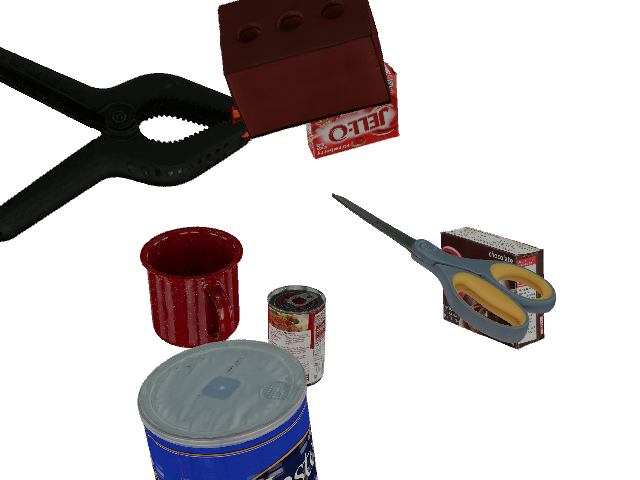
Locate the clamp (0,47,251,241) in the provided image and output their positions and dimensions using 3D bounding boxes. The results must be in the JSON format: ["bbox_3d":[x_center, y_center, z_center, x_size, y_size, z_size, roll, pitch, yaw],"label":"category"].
[{"bbox_3d":[-0.151,-0.071,0.775,0.209,0.164,0.036,1,-30,-10],"label":"clamp"}]

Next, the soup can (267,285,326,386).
[{"bbox_3d":[-0.028,0.113,1.249,0.068,0.102,0.068,1,25,-1],"label":"soup can"}]

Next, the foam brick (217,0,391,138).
[{"bbox_3d":[-0.008,-0.095,0.547,0.078,0.053,0.051,-14,-35,9],"label":"foam brick"}]

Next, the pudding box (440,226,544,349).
[{"bbox_3d":[0.159,0.042,0.997,0.039,0.090,0.114,-14,18,-31],"label":"pudding box"}]

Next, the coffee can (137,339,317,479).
[{"bbox_3d":[-0.053,0.149,0.675,0.103,0.140,0.103,-5,27,3],"label":"coffee can"}]

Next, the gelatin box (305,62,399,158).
[{"bbox_3d":[0.030,-0.123,1.016,0.089,0.073,0.030,-15,44,-9],"label":"gelatin box"}]

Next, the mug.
[{"bbox_3d":[-0.110,0.050,0.973,0.093,0.081,0.117,-18,35,-28],"label":"mug"}]

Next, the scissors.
[{"bbox_3d":[0.100,0.011,0.821,0.096,0.016,0.202,-10,38,-32],"label":"scissors"}]
